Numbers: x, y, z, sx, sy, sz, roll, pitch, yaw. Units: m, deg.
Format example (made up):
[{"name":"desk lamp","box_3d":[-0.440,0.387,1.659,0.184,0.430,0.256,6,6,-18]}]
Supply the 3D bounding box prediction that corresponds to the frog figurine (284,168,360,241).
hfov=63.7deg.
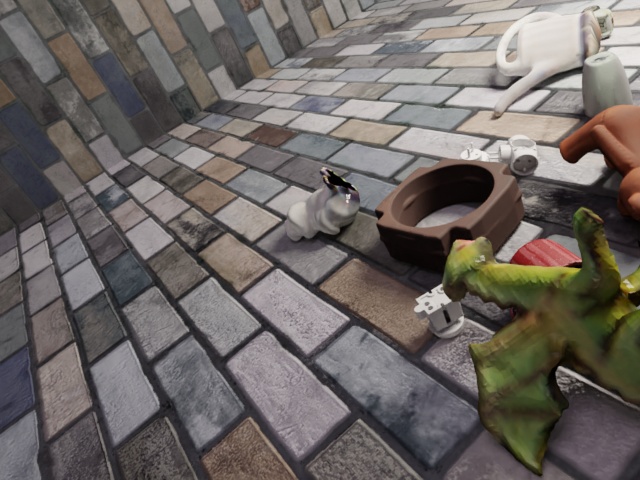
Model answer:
[{"name":"frog figurine","box_3d":[0.003,-0.052,1.032,0.157,0.122,0.140,-59,34,18]}]

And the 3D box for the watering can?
[{"name":"watering can","box_3d":[0.510,-0.412,1.168,0.224,0.102,0.355,-2,53,32]}]

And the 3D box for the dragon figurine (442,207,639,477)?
[{"name":"dragon figurine","box_3d":[0.267,0.129,0.501,0.239,0.121,0.418,-47,53,22]}]
